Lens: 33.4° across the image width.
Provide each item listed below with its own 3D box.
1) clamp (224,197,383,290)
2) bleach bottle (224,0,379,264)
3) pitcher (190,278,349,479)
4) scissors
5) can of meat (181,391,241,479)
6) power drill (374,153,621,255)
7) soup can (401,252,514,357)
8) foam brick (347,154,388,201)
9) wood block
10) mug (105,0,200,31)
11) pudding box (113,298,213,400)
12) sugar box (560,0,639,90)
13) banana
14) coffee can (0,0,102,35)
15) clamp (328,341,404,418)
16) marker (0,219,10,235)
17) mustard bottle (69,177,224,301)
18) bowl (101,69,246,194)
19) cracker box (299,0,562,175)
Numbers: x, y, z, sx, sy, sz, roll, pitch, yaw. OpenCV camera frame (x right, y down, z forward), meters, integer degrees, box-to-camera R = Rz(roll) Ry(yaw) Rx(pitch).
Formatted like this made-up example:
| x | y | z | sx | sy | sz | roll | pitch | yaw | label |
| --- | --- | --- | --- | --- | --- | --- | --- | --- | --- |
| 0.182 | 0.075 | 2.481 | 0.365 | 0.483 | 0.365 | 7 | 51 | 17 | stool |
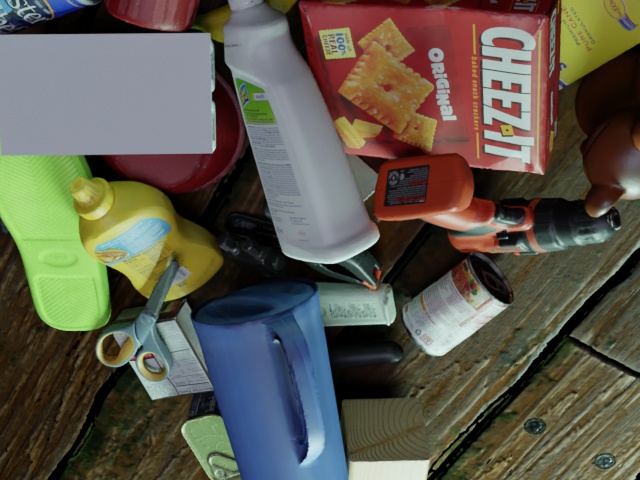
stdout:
| x | y | z | sx | sy | sz | roll | pitch | yaw | label |
| --- | --- | --- | --- | --- | --- | --- | --- | --- | --- |
| -0.007 | 0.001 | 1.083 | 0.171 | 0.039 | 0.120 | 21 | 167 | -12 | clamp |
| -0.027 | -0.107 | 0.953 | 0.103 | 0.068 | 0.251 | 8 | 120 | 54 | bleach bottle |
| -0.040 | 0.170 | 1.095 | 0.145 | 0.149 | 0.243 | -7 | 104 | 22 | pitcher |
| -0.169 | 0.094 | 1.129 | 0.096 | 0.016 | 0.202 | 39 | 132 | -16 | scissors |
| -0.111 | 0.214 | 1.227 | 0.057 | 0.084 | 0.102 | -17 | 119 | 16 | can of meat |
| 0.156 | -0.027 | 0.983 | 0.185 | 0.057 | 0.187 | -6 | 161 | 45 | power drill |
| 0.143 | 0.068 | 1.118 | 0.068 | 0.068 | 0.102 | 39 | 118 | -18 | soup can |
| 0.023 | -0.064 | 1.056 | 0.053 | 0.051 | 0.078 | 39 | 118 | -21 | foam brick |
| 0.066 | 0.284 | 1.228 | 0.090 | 0.090 | 0.206 | 0 | 131 | -5 | wood block |
| -0.151 | -0.239 | 0.940 | 0.117 | 0.093 | 0.081 | 32 | 118 | 33 | mug |
| -0.170 | 0.124 | 1.198 | 0.090 | 0.039 | 0.113 | -12 | 123 | 23 | pudding box |
| 0.219 | -0.192 | 0.959 | 0.176 | 0.048 | 0.093 | -32 | 114 | 22 | sugar box |
| -0.044 | -0.235 | 0.952 | 0.069 | 0.037 | 0.198 | 24 | 130 | -37 | banana |
| -0.276 | -0.237 | 0.946 | 0.140 | 0.102 | 0.103 | -16 | 119 | 15 | coffee can |
| -0.020 | 0.138 | 1.197 | 0.210 | 0.036 | 0.165 | 27 | 125 | -10 | clamp |
| -0.340 | -0.059 | 1.115 | 0.020 | 0.020 | 0.121 | 0 | 123 | 6 | marker |
| -0.183 | -0.008 | 1.063 | 0.096 | 0.058 | 0.191 | -28 | 143 | 14 | mustard bottle |
| -0.156 | -0.103 | 1.048 | 0.162 | 0.055 | 0.162 | 3 | 122 | 4 | bowl |
| 0.099 | -0.148 | 0.941 | 0.214 | 0.072 | 0.164 | 8 | 134 | 19 | cracker box |
